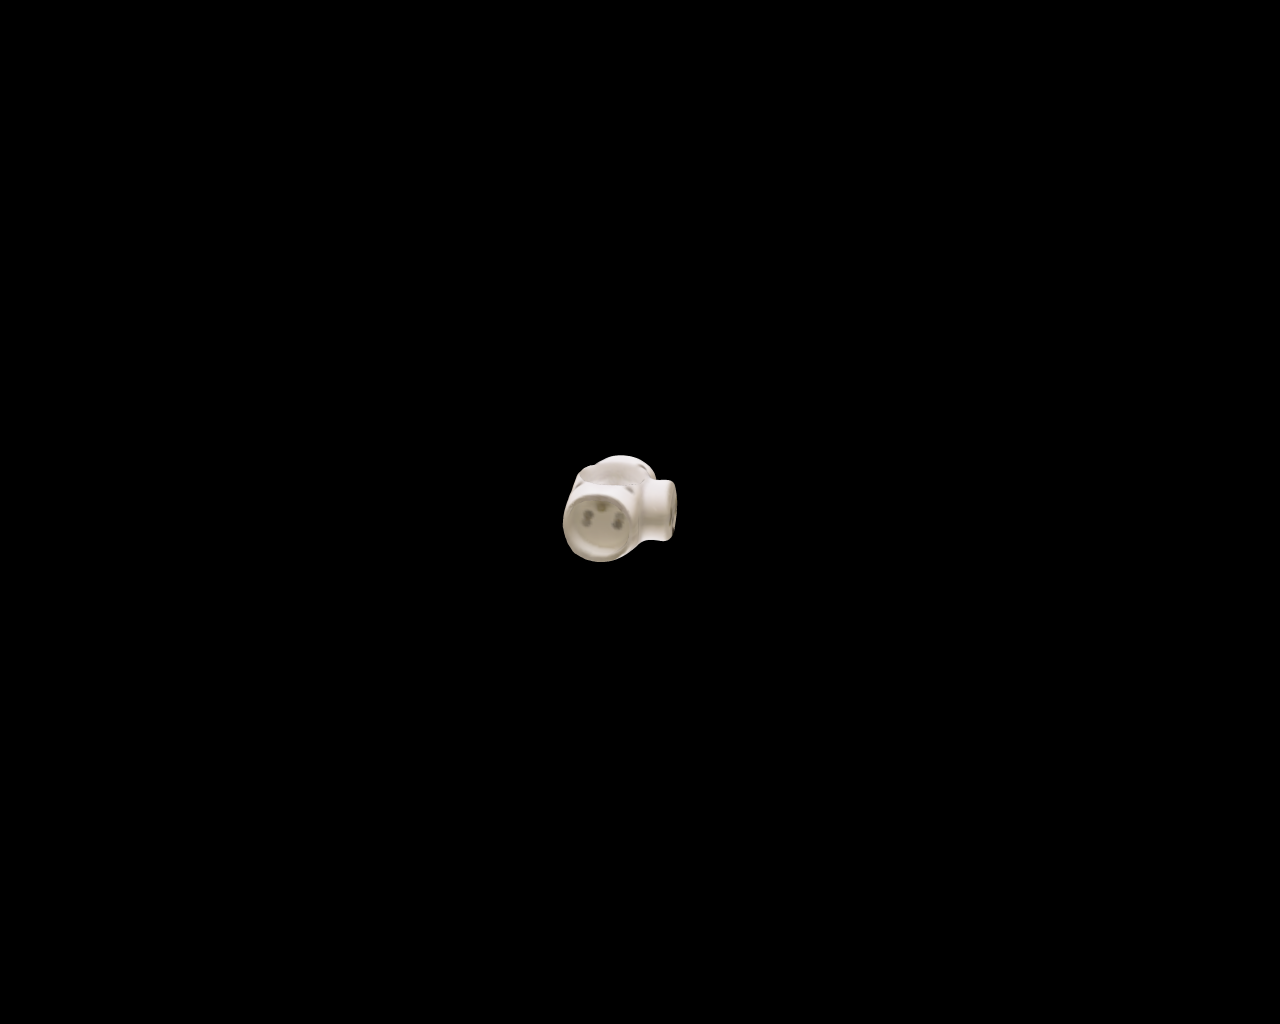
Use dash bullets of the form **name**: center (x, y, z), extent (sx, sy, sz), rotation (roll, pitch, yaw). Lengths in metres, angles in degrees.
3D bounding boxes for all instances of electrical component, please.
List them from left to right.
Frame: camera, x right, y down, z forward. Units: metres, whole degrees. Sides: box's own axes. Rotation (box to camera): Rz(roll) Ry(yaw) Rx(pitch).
- **electrical component**: center (0.001, -0.003, 0.650), extent (0.079, 0.044, 0.077), rotation (4, 21, 11)
